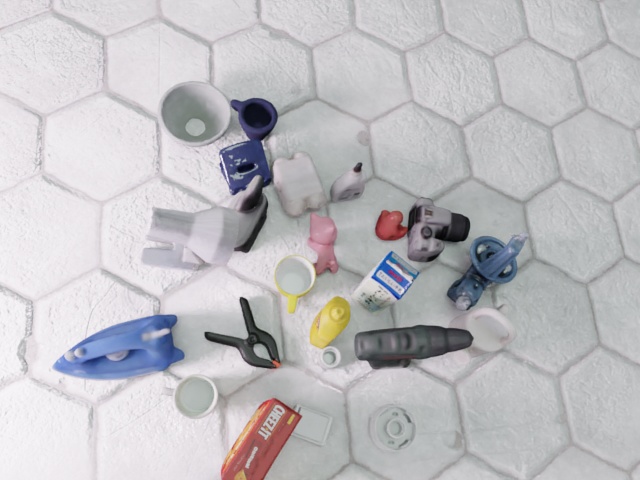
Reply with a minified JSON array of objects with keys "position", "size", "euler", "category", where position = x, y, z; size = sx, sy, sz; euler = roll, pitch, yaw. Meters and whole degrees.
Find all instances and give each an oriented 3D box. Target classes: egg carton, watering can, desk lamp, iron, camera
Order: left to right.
[{"position":[-0.404,0.214,1.120],"size":[0.258,0.141,0.118],"euler":[-12,75,-14],"category":"iron"},{"position":[-0.271,-0.003,1.176],"size":[0.203,0.213,0.118],"euler":[7,71,-8],"category":"desk lamp"},{"position":[-0.051,-0.132,1.335],"size":[0.107,0.069,0.150],"euler":[-18,76,-15],"category":"egg carton"},{"position":[0.282,-0.023,1.344],"size":[0.137,0.100,0.143],"euler":[9,71,-7],"category":"camera"},{"position":[0.352,0.201,1.234],"size":[0.101,0.194,0.173],"euler":[26,70,-1],"category":"watering can"}]

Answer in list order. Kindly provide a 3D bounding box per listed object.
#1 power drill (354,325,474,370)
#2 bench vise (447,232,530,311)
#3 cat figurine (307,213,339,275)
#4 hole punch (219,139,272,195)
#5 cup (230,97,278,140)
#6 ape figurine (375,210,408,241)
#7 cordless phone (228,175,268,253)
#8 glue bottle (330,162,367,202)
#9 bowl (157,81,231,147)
[{"position":[0.175,0.220,1.188],"size":[0.230,0.208,0.075],"euler":[-2,72,-11],"category":"power drill"},{"position":[0.384,0.071,1.269],"size":[0.121,0.219,0.207],"euler":[22,70,-2],"category":"bench vise"},{"position":[0.012,0.005,1.276],"size":[0.067,0.117,0.128],"euler":[-9,74,-13],"category":"cat figurine"},{"position":[-0.169,-0.167,1.313],"size":[0.109,0.091,0.101],"euler":[-20,77,-16],"category":"hole punch"},{"position":[-0.160,-0.280,1.349],"size":[0.118,0.095,0.092],"euler":[29,70,0],"category":"cup"},{"position":[0.169,-0.040,1.333],"size":[0.076,0.092,0.078],"euler":[-26,78,-17],"category":"ape figurine"},{"position":[-0.166,-0.058,1.228],"size":[0.094,0.185,0.148],"euler":[22,70,-2],"category":"cordless phone"},{"position":[0.073,-0.136,1.304],"size":[0.078,0.173,0.037],"euler":[-9,74,-13],"category":"glue bottle"},{"position":[-0.290,-0.282,1.337],"size":[0.167,0.074,0.167],"euler":[3,72,-9],"category":"bowl"}]
